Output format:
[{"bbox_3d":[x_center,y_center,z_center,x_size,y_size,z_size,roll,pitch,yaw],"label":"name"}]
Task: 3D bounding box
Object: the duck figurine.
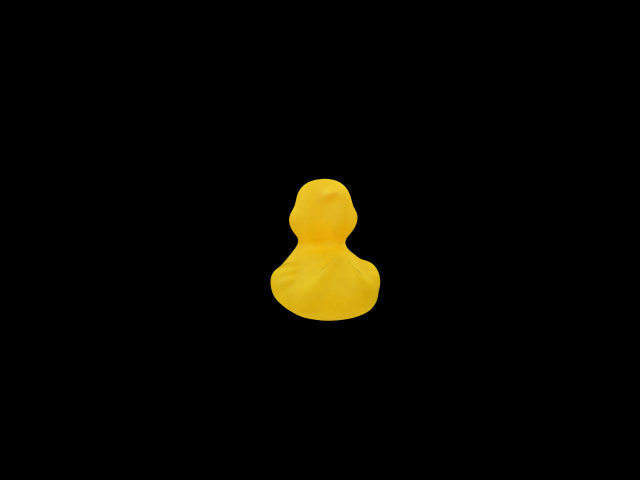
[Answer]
[{"bbox_3d":[0.004,0.001,0.400,0.077,0.086,0.104,-3,16,-11],"label":"duck figurine"}]
